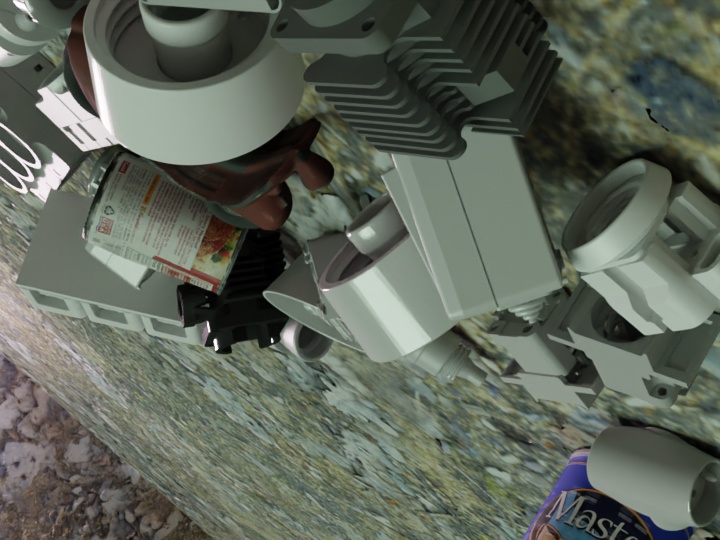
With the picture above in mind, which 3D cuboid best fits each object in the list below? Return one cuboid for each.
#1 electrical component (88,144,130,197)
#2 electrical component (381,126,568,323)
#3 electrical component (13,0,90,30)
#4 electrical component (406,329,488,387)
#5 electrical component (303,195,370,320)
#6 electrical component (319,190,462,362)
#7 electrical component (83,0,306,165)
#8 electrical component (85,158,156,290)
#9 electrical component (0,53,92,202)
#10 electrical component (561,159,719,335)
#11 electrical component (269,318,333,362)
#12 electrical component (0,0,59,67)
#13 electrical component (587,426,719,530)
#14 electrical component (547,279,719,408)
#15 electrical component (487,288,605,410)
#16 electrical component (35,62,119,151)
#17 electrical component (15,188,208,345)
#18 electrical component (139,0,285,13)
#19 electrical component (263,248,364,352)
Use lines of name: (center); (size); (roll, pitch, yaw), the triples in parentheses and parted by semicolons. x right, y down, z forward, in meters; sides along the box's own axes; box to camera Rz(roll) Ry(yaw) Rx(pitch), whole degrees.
electrical component: (-0.186, -0.070, 0.874); (0.062, 0.048, 0.048); (29, 160, -1)
electrical component: (0.053, -0.019, 0.484); (0.062, 0.061, 0.096); (-34, -75, -78)
electrical component: (-0.196, -0.176, 0.660); (0.062, 0.048, 0.048); (28, 159, 42)
electrical component: (0.062, 0.061, 0.760); (0.061, 0.035, 0.035); (34, 159, 4)
electrical component: (0.000, 0.000, 0.670); (0.042, 0.064, 0.081); (87, 169, -63)
electrical component: (0.027, -0.010, 0.568); (0.060, 0.108, 0.108); (49, 158, -13)
electrical component: (-0.083, -0.112, 0.528); (0.108, 0.108, 0.060); (30, 152, 20)
electrical component: (-0.160, -0.046, 0.820); (0.061, 0.061, 0.096); (37, 121, 0)
electrical component: (-0.271, -0.114, 0.889); (0.089, 0.061, 0.150); (42, 159, -12)
electrical component: (0.126, -0.011, 0.469); (0.057, 0.058, 0.078); (39, 160, -12)
electrical component: (-0.056, 0.050, 0.915); (0.055, 0.045, 0.045); (16, 151, 45)
electrical component: (-0.239, -0.169, 0.746); (0.043, 0.043, 0.081); (47, 158, -23)
electrical component: (0.198, 0.142, 0.696); (0.077, 0.044, 0.079); (13, 149, 48)
electrical component: (0.146, 0.037, 0.562); (0.081, 0.042, 0.063); (20, 157, 40)
electrical component: (0.113, 0.043, 0.631); (0.063, 0.042, 0.081); (50, 156, -21)
electrical component: (-0.183, -0.122, 0.745); (0.055, 0.050, 0.089); (47, 158, -24)
electrical component: (-0.196, -0.001, 0.902); (0.150, 0.089, 0.061); (13, 158, 1)
electrical component: (-0.063, -0.158, 0.452); (0.113, 0.057, 0.078); (17, 146, 43)
electrical component: (-0.012, 0.024, 0.759); (0.099, 0.064, 0.099); (32, 159, 14)
